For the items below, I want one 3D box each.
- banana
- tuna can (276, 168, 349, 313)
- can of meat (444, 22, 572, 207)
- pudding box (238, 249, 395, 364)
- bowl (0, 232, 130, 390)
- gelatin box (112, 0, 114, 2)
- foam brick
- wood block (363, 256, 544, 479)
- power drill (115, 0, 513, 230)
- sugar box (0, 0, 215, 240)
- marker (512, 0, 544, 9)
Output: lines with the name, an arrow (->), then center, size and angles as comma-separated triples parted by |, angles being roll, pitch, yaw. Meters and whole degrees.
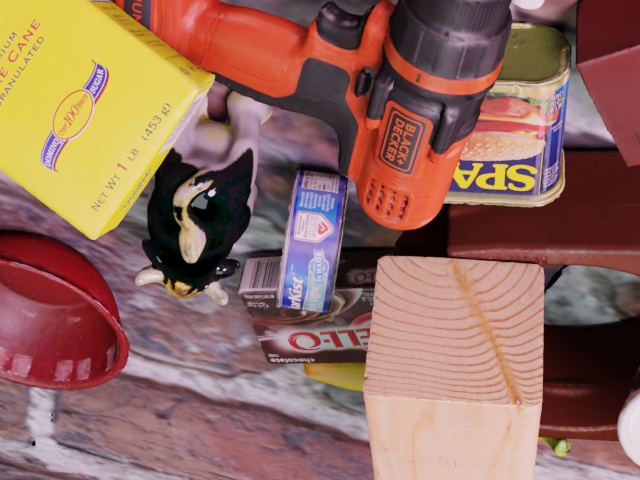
banana -> 0.089, 0.106, 0.772 | 0.198, 0.037, 0.069 | 13, -173, 20
tuna can -> -0.004, 0.001, 0.648 | 0.034, 0.086, 0.086 | 8, 141, 0
can of meat -> 0.081, -0.068, 0.566 | 0.102, 0.057, 0.084 | 3, 138, 10
pudding box -> 0.009, 0.048, 0.739 | 0.113, 0.039, 0.090 | -1, 140, 14
bowl -> -0.211, 0.044, 0.777 | 0.162, 0.055, 0.162 | 7, 141, 6
gelatin box -> -0.150, -0.142, 0.553 | 0.073, 0.030, 0.089 | -23, 129, 37
foam brick -> 0.164, -0.084, 0.528 | 0.053, 0.051, 0.078 | -13, 135, 29
wood block -> 0.080, 0.110, 0.621 | 0.090, 0.090, 0.206 | 3, 140, 10
power drill -> -0.006, -0.106, 0.491 | 0.188, 0.057, 0.185 | 30, 139, 14
sugar box -> -0.146, -0.090, 0.501 | 0.176, 0.048, 0.093 | 36, 104, -3
marker -> 0.112, -0.156, 0.479 | 0.020, 0.020, 0.121 | 14, 142, -3
